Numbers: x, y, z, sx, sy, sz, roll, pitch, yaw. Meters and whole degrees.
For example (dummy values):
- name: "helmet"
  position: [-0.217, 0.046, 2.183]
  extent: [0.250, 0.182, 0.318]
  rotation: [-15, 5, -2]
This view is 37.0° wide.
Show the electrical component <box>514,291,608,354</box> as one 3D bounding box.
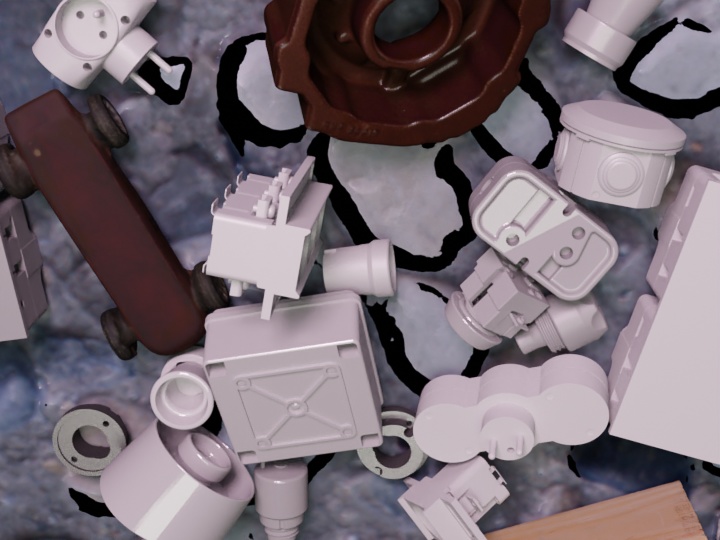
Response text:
- name: "electrical component"
  position: [0.139, 0.038, 0.756]
  extent: [0.062, 0.043, 0.043]
  rotation: [-28, 105, 12]

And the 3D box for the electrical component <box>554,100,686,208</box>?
- name: "electrical component"
  position: [0.166, -0.077, 0.700]
  extent: [0.080, 0.080, 0.051]
  rotation: [10, 113, -1]

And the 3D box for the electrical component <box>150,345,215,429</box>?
- name: "electrical component"
  position: [-0.123, 0.083, 0.775]
  extent: [0.045, 0.055, 0.045]
  rotation: [1, 108, 2]

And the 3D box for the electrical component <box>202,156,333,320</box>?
- name: "electrical component"
  position: [-0.059, -0.027, 0.702]
  extent: [0.063, 0.121, 0.078]
  rotation: [11, 108, 2]

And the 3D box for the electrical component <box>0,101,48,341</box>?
- name: "electrical component"
  position: [-0.292, -0.044, 0.738]
  extent: [0.105, 0.060, 0.186]
  rotation: [-7, 107, 5]

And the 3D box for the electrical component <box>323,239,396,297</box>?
- name: "electrical component"
  position: [0.000, 0.000, 0.752]
  extent: [0.046, 0.040, 0.040]
  rotation: [-5, 108, 9]

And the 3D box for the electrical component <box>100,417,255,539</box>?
- name: "electrical component"
  position: [-0.128, 0.153, 0.776]
  extent: [0.099, 0.099, 0.064]
  rotation: [38, 99, -10]

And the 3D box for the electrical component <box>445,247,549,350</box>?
- name: "electrical component"
  position: [0.092, 0.023, 0.748]
  extent: [0.048, 0.066, 0.055]
  rotation: [22, 121, -41]

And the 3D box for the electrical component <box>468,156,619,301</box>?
- name: "electrical component"
  position: [0.122, -0.030, 0.726]
  extent: [0.095, 0.059, 0.053]
  rotation: [36, 106, -9]

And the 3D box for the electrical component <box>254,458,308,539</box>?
- name: "electrical component"
  position: [-0.059, 0.177, 0.810]
  extent: [0.040, 0.040, 0.078]
  rotation: [1, 108, 2]

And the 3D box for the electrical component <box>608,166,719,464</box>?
- name: "electrical component"
  position: [0.248, 0.033, 0.741]
  extent: [0.105, 0.060, 0.186]
  rotation: [16, 108, -3]

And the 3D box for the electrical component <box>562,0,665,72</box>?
- name: "electrical component"
  position: [0.162, -0.162, 0.690]
  extent: [0.045, 0.045, 0.055]
  rotation: [29, 107, -7]

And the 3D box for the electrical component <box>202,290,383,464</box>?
- name: "electrical component"
  position: [-0.044, 0.076, 0.751]
  extent: [0.109, 0.056, 0.108]
  rotation: [-9, 129, 5]

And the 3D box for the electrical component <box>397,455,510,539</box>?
- name: "electrical component"
  position: [0.070, 0.166, 0.785]
  extent: [0.064, 0.081, 0.042]
  rotation: [-41, 105, -16]

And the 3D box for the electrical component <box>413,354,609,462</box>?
- name: "electrical component"
  position: [0.104, 0.106, 0.749]
  extent: [0.138, 0.073, 0.052]
  rotation: [-12, 116, 18]

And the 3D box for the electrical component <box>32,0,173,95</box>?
- name: "electrical component"
  position: [-0.160, -0.149, 0.707]
  extent: [0.079, 0.044, 0.077]
  rotation: [41, 105, -11]
